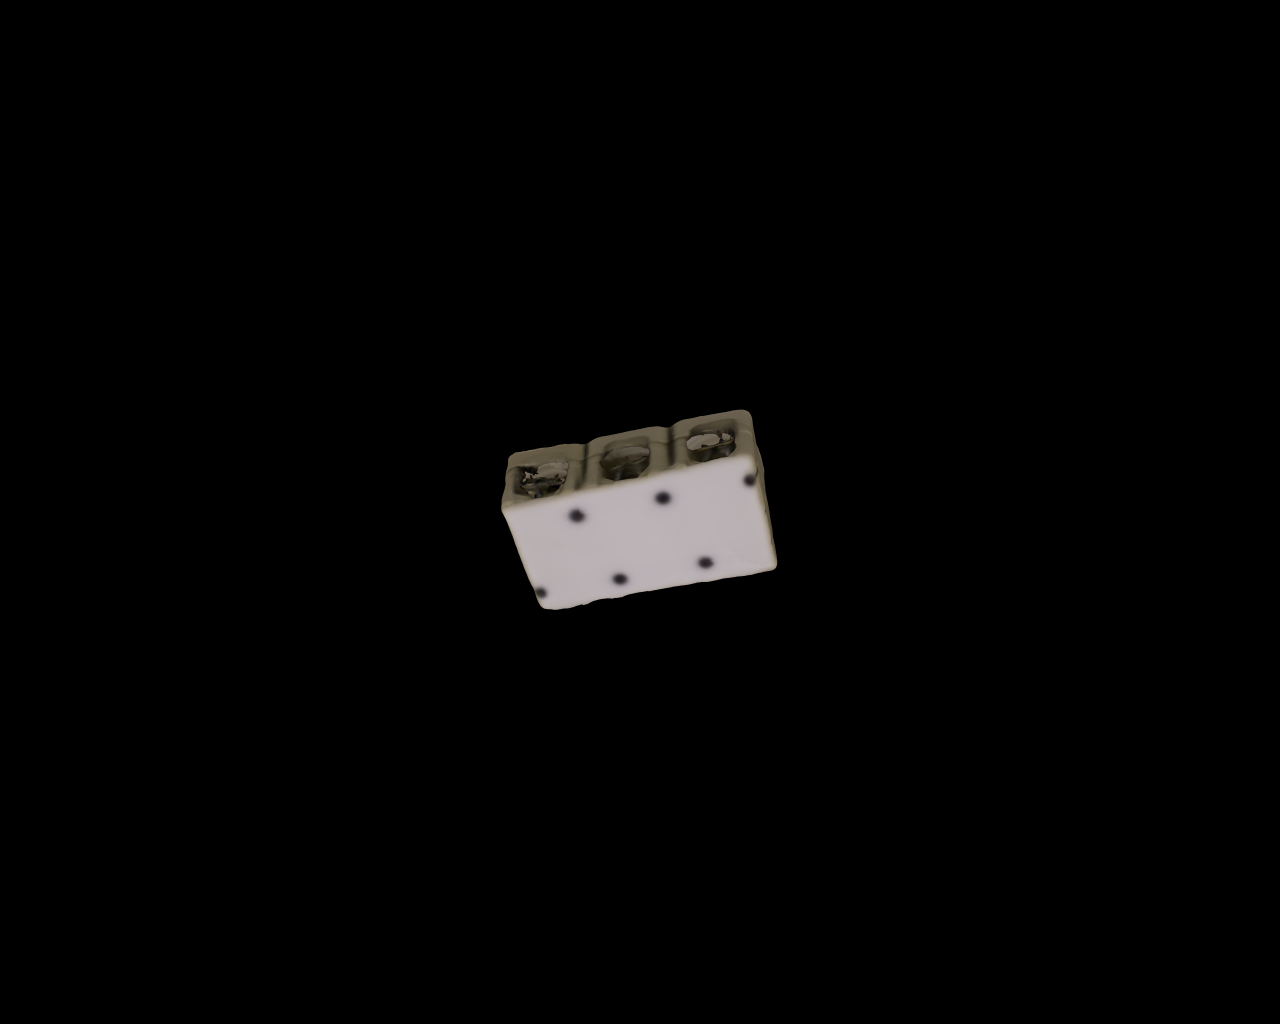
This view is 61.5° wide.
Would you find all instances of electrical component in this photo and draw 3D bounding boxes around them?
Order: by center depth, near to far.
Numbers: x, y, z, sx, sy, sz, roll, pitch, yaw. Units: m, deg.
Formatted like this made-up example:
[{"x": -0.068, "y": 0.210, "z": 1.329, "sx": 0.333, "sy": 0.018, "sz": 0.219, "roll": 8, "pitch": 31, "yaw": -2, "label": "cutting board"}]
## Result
[{"x": 0.001, "y": -0.003, "z": 0.650, "sx": 0.150, "sy": 0.089, "sz": 0.062, "roll": -10, "pitch": 36, "yaw": 8, "label": "electrical component"}]
